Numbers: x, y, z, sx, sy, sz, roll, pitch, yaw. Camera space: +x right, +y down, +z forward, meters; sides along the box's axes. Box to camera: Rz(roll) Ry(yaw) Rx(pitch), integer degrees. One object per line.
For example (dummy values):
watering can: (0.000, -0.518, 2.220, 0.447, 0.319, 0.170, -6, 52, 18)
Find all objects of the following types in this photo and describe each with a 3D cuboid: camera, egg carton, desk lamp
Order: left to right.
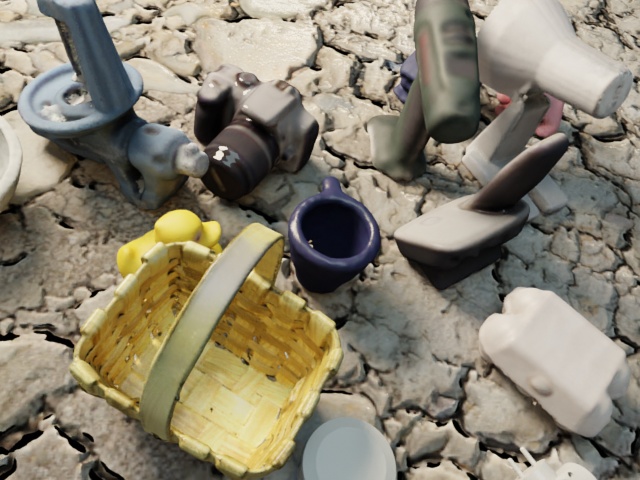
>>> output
camera: (-0.089, -0.122, 0.647, 0.143, 0.101, 0.137, 31, 55, 6)
desk lamp: (0.264, -0.164, 0.701, 0.118, 0.213, 0.203, -20, 64, -26)
egg carton: (0.240, 0.123, 0.591, 0.150, 0.069, 0.107, 42, 56, 14)

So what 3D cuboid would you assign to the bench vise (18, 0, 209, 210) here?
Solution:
bench vise: (-0.198, -0.145, 0.559, 0.207, 0.219, 0.121, 15, 54, -5)

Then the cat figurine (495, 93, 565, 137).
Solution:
cat figurine: (0.304, -0.222, 0.810, 0.128, 0.117, 0.067, 21, 54, -1)

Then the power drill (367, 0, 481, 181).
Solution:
power drill: (0.122, -0.183, 0.678, 0.076, 0.208, 0.229, 3, 56, -13)

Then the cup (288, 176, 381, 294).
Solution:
cup: (0.005, 0.002, 0.593, 0.092, 0.095, 0.117, 4, 56, -13)

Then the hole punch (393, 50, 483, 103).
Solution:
hole punch: (0.172, -0.226, 0.793, 0.108, 0.091, 0.101, 39, 56, 12)

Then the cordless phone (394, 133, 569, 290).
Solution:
cordless phone: (0.172, -0.040, 0.611, 0.148, 0.185, 0.094, -28, 68, -29)

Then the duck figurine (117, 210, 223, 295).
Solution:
duck figurine: (-0.143, 0.005, 0.555, 0.105, 0.086, 0.077, -7, 59, -19)

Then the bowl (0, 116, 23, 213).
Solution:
bowl: (-0.366, -0.053, 0.541, 0.167, 0.074, 0.167, 7, 55, -10)
